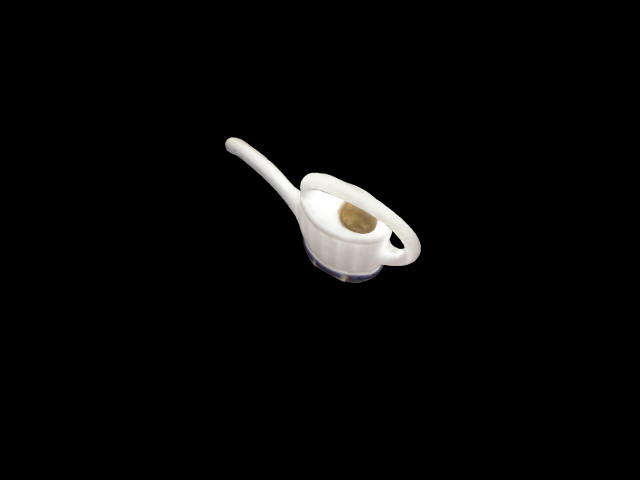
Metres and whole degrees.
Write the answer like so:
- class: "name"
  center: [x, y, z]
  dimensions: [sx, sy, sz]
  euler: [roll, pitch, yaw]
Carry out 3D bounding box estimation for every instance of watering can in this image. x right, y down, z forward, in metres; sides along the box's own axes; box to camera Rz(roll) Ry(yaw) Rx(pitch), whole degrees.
- class: "watering can"
  center: [0.003, -0.043, 0.850]
  dimensions: [0.349, 0.106, 0.219]
  euler: [28, -26, 16]
